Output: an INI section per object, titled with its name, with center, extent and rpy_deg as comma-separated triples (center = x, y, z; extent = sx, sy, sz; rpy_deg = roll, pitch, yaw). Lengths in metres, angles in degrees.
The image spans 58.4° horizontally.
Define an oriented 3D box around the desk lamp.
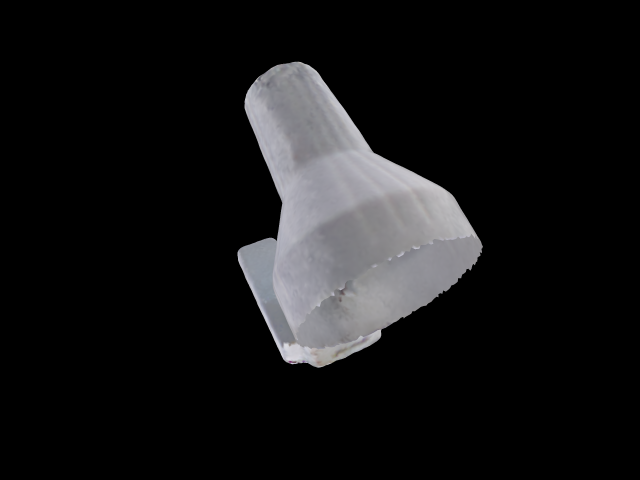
[desk lamp]
center = 0.004, 0.001, 0.400
extent = 0.118, 0.214, 0.202
rpy_deg = -20, 50, -17
